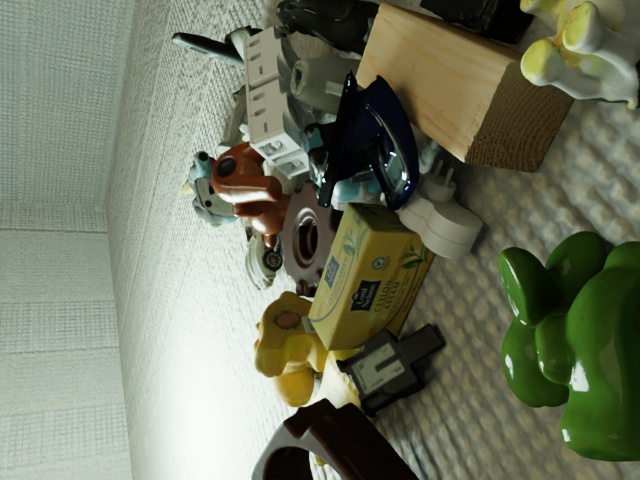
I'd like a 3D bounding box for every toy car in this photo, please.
[{"bbox_3d":[-0.114,-0.006,0.995,0.073,0.056,0.202,-39,54,55],"label":"toy car"},{"bbox_3d":[0.035,-0.090,0.686,0.162,0.109,0.102,-114,15,-59],"label":"toy car"}]

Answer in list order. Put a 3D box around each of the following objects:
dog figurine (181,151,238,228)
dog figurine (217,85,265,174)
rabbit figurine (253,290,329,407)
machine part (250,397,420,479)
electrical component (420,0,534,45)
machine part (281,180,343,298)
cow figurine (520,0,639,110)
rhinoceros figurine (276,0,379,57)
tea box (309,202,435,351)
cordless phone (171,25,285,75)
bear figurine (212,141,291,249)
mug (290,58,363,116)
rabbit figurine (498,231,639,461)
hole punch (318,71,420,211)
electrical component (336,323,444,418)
[{"bbox_3d":[-0.247,-0.109,1.202,0.219,0.108,0.191,159,107,-64],"label":"dog figurine"},{"bbox_3d":[-0.088,-0.229,0.937,0.172,0.121,0.190,-15,52,26],"label":"dog figurine"},{"bbox_3d":[-0.050,0.174,0.816,0.163,0.122,0.173,-127,28,-52],"label":"rabbit figurine"},{"bbox_3d":[0.020,0.309,0.641,0.201,0.087,0.201,45,126,26],"label":"machine part"},{"bbox_3d":[0.157,-0.264,0.516,0.134,0.058,0.114,54,132,47],"label":"electrical component"},{"bbox_3d":[-0.002,-0.002,0.792,0.179,0.056,0.179,-12,77,61],"label":"machine part"},{"bbox_3d":[0.207,-0.178,0.400,0.068,0.098,0.167,138,147,-60],"label":"cow figurine"},{"bbox_3d":[0.006,-0.300,0.739,0.191,0.112,0.073,40,126,49],"label":"rhinoceros figurine"},{"bbox_3d":[0.061,0.045,0.632,0.068,0.098,0.169,55,137,48],"label":"tea box"},{"bbox_3d":[-0.170,-0.356,0.987,0.147,0.184,0.088,27,107,59],"label":"cordless phone"},{"bbox_3d":[-0.085,-0.071,0.878,0.132,0.195,0.120,-10,60,25],"label":"bear figurine"},{"bbox_3d":[0.021,-0.199,0.708,0.110,0.107,0.080,52,134,52],"label":"mug"},{"bbox_3d":[0.182,0.076,0.392,0.170,0.121,0.159,129,130,-68],"label":"rabbit figurine"},{"bbox_3d":[0.051,-0.091,0.537,0.142,0.092,0.115,89,-171,-78],"label":"hole punch"},{"bbox_3d":[0.085,0.140,0.614,0.119,0.047,0.075,-36,59,4],"label":"electrical component"}]
